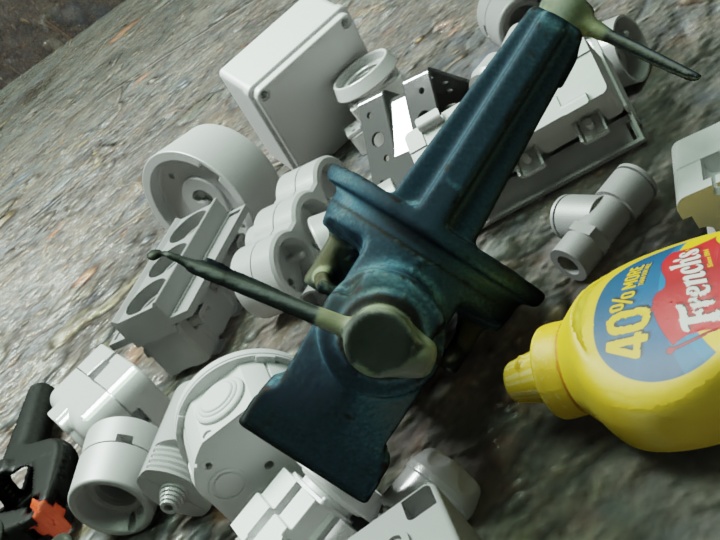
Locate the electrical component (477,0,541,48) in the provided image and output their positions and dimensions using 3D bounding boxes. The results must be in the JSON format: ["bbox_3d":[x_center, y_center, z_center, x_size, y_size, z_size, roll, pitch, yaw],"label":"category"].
[{"bbox_3d":[0.120,-0.188,0.805,0.055,0.055,0.047,-35,28,8],"label":"electrical component"}]

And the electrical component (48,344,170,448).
[{"bbox_3d":[-0.166,0.094,0.715,0.059,0.053,0.095,-46,25,-16],"label":"electrical component"}]

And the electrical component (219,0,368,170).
[{"bbox_3d":[-0.044,-0.153,0.896,0.109,0.108,0.056,-44,48,-11],"label":"electrical component"}]

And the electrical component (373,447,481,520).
[{"bbox_3d":[0.021,0.107,0.454,0.061,0.035,0.035,-48,25,-13],"label":"electrical component"}]

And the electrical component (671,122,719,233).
[{"bbox_3d":[0.187,-0.045,0.466,0.089,0.050,0.055,-25,28,28],"label":"electrical component"}]

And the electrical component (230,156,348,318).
[{"bbox_3d":[-0.056,-0.020,0.761,0.074,0.052,0.138,-21,30,35],"label":"electrical component"}]

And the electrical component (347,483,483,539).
[{"bbox_3d":[0.009,0.147,0.373,0.109,0.056,0.108,-37,24,5],"label":"electrical component"}]

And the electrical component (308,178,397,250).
[{"bbox_3d":[0.004,-0.031,0.711,0.065,0.044,0.044,-30,25,7],"label":"electrical component"}]

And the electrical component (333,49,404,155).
[{"bbox_3d":[0.016,-0.138,0.860,0.078,0.057,0.058,-35,24,8],"label":"electrical component"}]

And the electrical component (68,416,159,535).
[{"bbox_3d":[-0.141,0.122,0.632,0.055,0.055,0.047,-27,30,25],"label":"electrical component"}]

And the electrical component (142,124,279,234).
[{"bbox_3d":[-0.111,-0.065,0.856,0.108,0.108,0.060,-12,30,45],"label":"electrical component"}]

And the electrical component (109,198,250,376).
[{"bbox_3d":[-0.121,0.013,0.780,0.079,0.063,0.121,-23,29,32],"label":"electrical component"}]

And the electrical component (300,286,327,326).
[{"bbox_3d":[0.000,0.000,0.658,0.043,0.043,0.081,-14,34,44],"label":"electrical component"}]

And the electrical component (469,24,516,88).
[{"bbox_3d":[0.107,-0.137,0.744,0.055,0.045,0.045,-50,26,-22],"label":"electrical component"}]

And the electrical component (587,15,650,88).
[{"bbox_3d":[0.138,-0.129,0.688,0.081,0.043,0.043,-14,34,43],"label":"electrical component"}]

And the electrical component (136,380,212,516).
[{"bbox_3d":[-0.097,0.105,0.612,0.043,0.043,0.081,-26,27,26],"label":"electrical component"}]

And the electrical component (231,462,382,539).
[{"bbox_3d":[-0.022,0.113,0.493,0.055,0.048,0.066,-50,26,-7],"label":"electrical component"}]

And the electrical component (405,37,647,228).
[{"bbox_3d":[0.093,-0.083,0.633,0.121,0.063,0.078,-28,66,22],"label":"electrical component"}]

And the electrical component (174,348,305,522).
[{"bbox_3d":[-0.051,0.084,0.540,0.080,0.080,0.051,-38,29,2],"label":"electrical component"}]
